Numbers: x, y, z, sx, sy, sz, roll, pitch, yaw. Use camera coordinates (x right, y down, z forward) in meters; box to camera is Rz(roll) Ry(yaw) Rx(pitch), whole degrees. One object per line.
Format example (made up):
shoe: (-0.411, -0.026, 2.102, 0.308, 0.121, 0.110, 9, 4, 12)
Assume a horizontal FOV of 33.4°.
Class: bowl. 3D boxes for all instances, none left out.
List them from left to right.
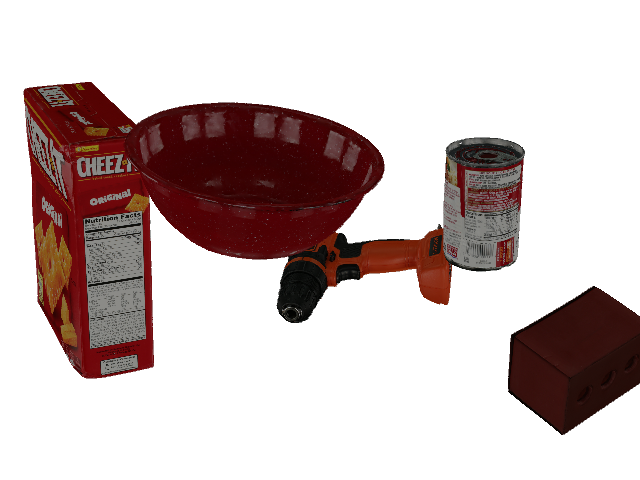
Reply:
bowl: (-0.042, -0.033, 0.671, 0.162, 0.055, 0.162, 5, 27, -3)

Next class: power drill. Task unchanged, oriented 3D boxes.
power drill: (0.051, 0.035, 1.195, 0.188, 0.057, 0.184, 1, 29, 11)

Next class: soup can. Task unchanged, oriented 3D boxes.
soup can: (0.143, -0.032, 0.940, 0.068, 0.102, 0.068, -1, 25, 0)

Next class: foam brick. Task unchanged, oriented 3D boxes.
foam brick: (0.166, 0.076, 0.685, 0.078, 0.053, 0.051, -27, 42, -26)

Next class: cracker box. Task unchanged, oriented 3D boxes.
cracker box: (-0.204, -0.012, 0.925, 0.072, 0.214, 0.164, -10, 27, -25)
